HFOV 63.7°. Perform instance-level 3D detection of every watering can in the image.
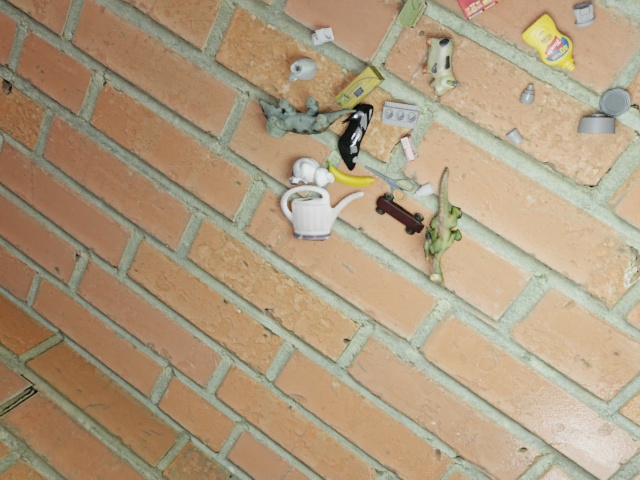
[{"bbox_3d":[0.006,-0.102,2.018,0.348,0.105,0.221,4,107,20],"label":"watering can"}]

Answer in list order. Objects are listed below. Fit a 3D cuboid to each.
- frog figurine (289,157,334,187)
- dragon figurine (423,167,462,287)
[{"bbox_3d":[-0.025,-0.261,1.964,0.159,0.136,0.124,-4,76,41],"label":"frog figurine"},{"bbox_3d":[0.418,-0.034,1.813,0.122,0.246,0.405,1,108,25],"label":"dragon figurine"}]
